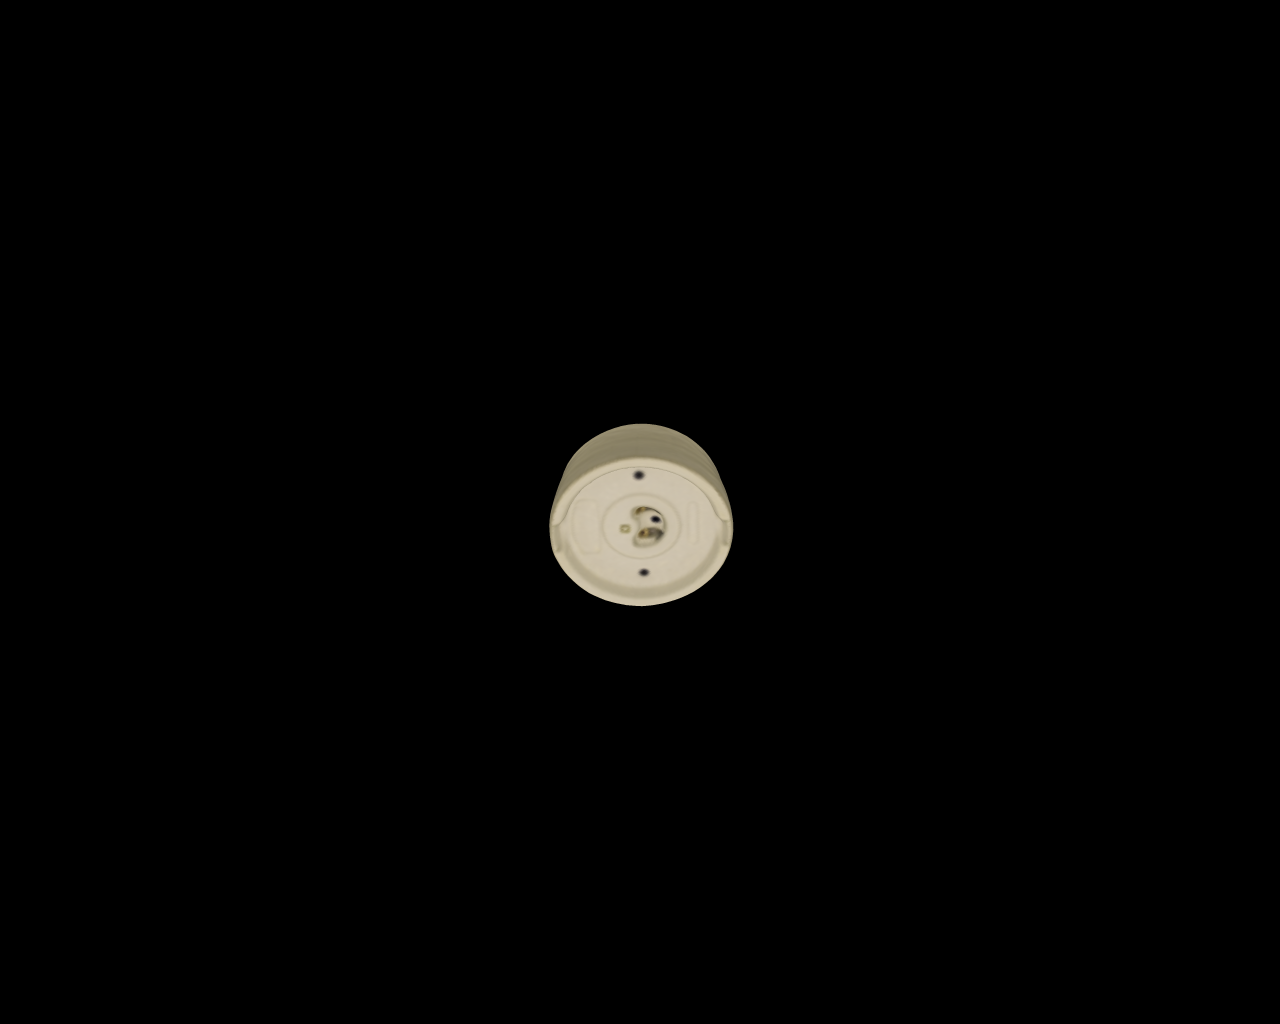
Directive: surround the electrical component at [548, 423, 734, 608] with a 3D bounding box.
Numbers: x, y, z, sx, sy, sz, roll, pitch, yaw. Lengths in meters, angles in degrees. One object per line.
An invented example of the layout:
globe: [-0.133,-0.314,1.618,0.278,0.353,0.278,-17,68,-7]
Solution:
electrical component: [0.001,-0.003,0.650,0.108,0.108,0.060,0,34,0]
